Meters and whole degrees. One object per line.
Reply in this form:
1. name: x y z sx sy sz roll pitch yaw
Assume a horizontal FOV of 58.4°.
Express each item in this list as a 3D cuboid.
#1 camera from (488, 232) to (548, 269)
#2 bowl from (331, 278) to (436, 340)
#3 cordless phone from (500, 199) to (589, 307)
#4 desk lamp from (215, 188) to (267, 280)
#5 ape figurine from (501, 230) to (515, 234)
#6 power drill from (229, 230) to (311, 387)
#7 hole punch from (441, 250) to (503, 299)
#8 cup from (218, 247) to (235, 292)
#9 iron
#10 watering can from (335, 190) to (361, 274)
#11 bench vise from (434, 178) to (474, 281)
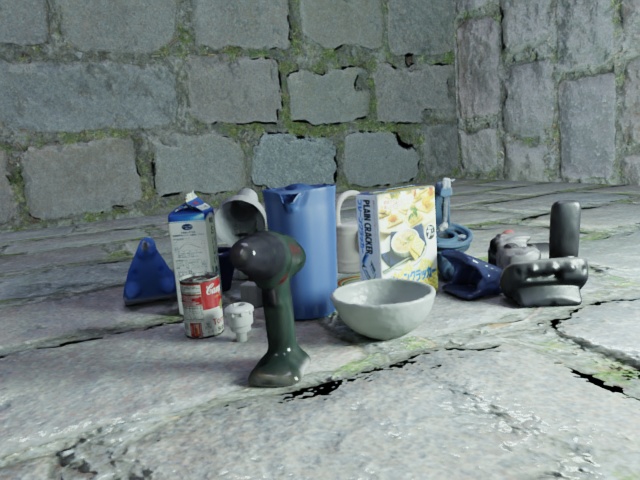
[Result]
1. camera: 0.426 0.036 1.174 0.137 0.101 0.143 -5 10 -3
2. bowl: 0.103 0.116 0.923 0.167 0.075 0.167 -4 10 1
3. cordless phone: 0.400 0.021 1.024 0.147 0.185 0.094 -5 10 -2
4. desk lamp: -0.179 -0.014 1.388 0.118 0.213 0.203 -4 10 1
5. ape figurine: 0.418 0.023 1.279 0.076 0.092 0.077 -9 11 -26
6. power drill: -0.063 0.085 0.781 0.075 0.208 0.230 -2 10 10
7. hole punch: 0.298 0.060 1.119 0.101 0.091 0.108 -8 11 -20
8. cup: -0.229 0.066 1.291 0.091 0.095 0.118 -4 10 2
9. iron: -0.382 0.055 1.286 0.119 0.141 0.257 -7 10 -15
10. watering can: 0.070 -0.024 1.395 0.172 0.194 0.101 4 13 40
11. bench vise: 0.260 -0.032 1.288 0.122 0.220 0.207 -8 11 -20
